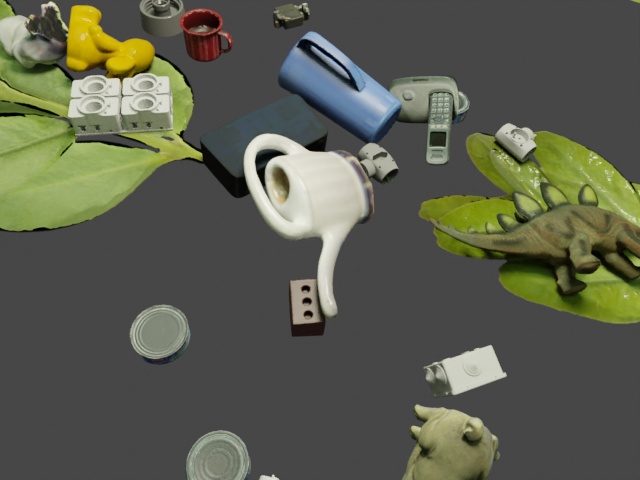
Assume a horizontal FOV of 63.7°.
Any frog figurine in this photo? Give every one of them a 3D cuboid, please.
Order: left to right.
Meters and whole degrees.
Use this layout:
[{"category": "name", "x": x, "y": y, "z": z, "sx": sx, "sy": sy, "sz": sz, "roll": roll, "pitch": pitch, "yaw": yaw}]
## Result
[{"category": "frog figurine", "x": -0.623, "y": -0.428, "z": 1.111, "sx": 0.158, "sy": 0.121, "sz": 0.140, "roll": -14, "pitch": 62, "yaw": 28}]

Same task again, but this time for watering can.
[{"category": "watering can", "x": 0.003, "y": -0.044, "z": 0.879, "sx": 0.226, "sy": 0.102, "sz": 0.352, "roll": -13, "pitch": 66, "yaw": -38}]
